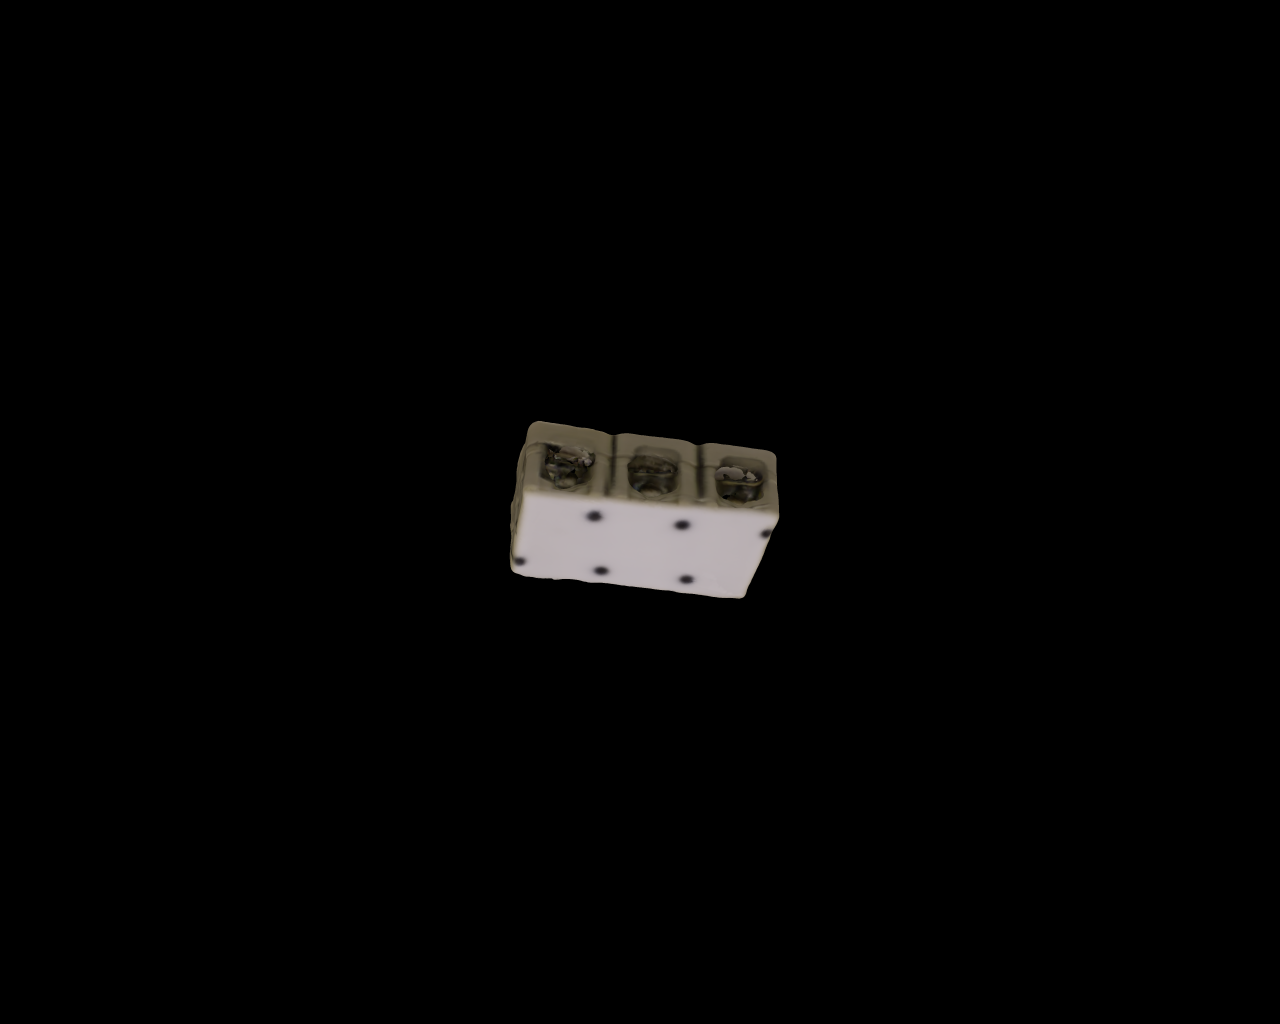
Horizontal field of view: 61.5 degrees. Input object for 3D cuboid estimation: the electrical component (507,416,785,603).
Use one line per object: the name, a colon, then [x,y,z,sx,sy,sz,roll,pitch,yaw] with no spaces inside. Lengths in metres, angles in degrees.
electrical component: [0.001,-0.003,0.650,0.150,0.062,0.089,7,-39,-9]
